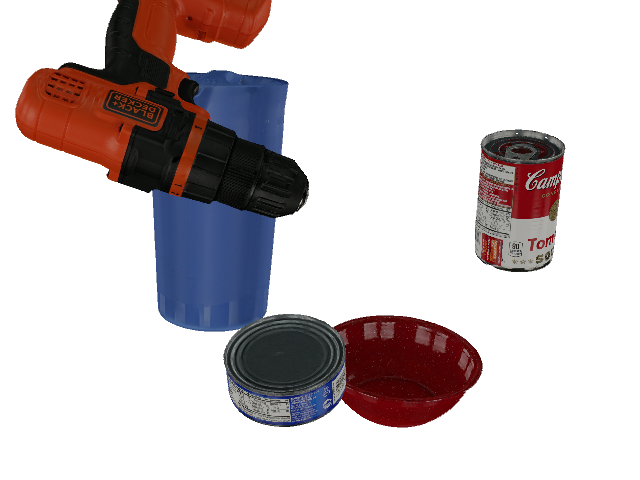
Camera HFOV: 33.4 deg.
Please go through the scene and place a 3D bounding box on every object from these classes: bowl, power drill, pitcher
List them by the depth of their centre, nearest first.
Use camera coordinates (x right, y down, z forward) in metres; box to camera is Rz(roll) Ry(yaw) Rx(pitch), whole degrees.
[{"bbox_3d":[-0.084,-0.107,0.699,0.184,0.187,0.057,20,-44,-10],"label":"power drill"},{"bbox_3d":[-0.096,-0.043,1.039,0.149,0.243,0.145,-2,15,-17],"label":"pitcher"},{"bbox_3d":[0.075,0.135,1.046,0.162,0.055,0.162,3,25,-1],"label":"bowl"}]

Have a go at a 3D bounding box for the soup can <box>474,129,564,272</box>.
[{"bbox_3d":[0.165,-0.033,0.891,0.068,0.102,0.068,0,26,0],"label":"soup can"}]

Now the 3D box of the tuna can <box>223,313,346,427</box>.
[{"bbox_3d":[-0.024,0.091,0.753,0.086,0.034,0.086,-3,34,2],"label":"tuna can"}]
